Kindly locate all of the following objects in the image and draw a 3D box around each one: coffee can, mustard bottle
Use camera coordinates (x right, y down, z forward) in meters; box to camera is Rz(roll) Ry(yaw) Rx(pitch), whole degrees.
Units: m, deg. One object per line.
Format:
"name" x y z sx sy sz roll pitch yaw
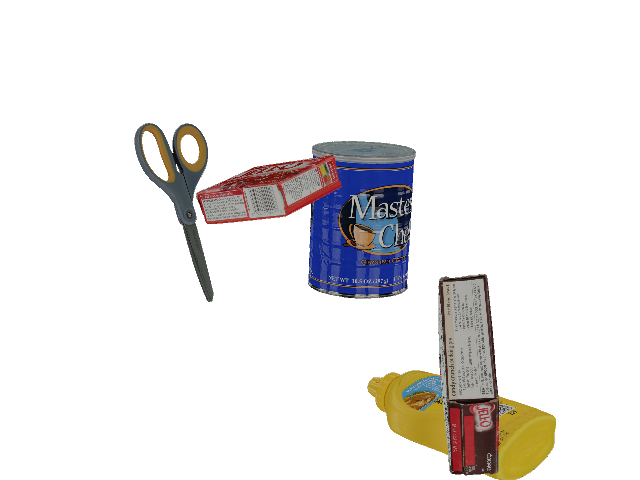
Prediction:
"coffee can" 0.040 -0.023 1.069 0.103 0.140 0.103 2 13 -1
"mustard bottle" 0.122 0.168 1.026 0.192 0.058 0.096 17 25 42

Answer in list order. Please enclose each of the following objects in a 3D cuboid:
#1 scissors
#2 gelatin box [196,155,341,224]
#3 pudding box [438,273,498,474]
"scissors" -0.136 -0.042 1.170 0.096 0.202 0.016 -36 13 -39
"gelatin box" -0.041 -0.040 0.835 0.089 0.030 0.073 -4 17 40
"pudding box" 0.105 0.094 0.754 0.039 0.113 0.090 -4 -44 4
